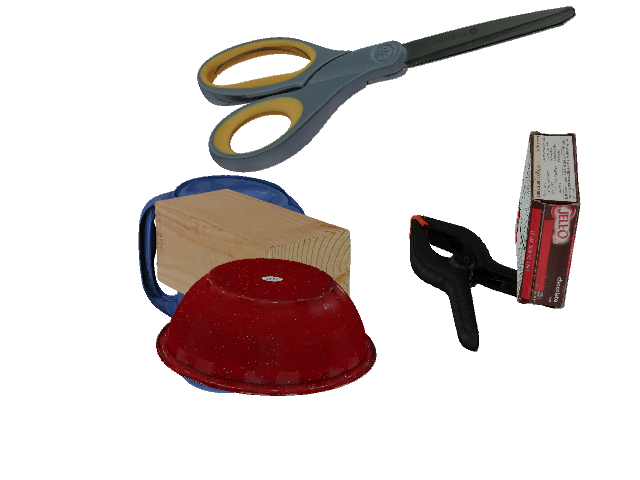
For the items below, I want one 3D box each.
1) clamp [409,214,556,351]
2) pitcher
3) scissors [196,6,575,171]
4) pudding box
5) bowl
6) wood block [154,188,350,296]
[{"bbox_3d":[0.153,0.031,1.047,0.120,0.039,0.172,-13,47,-24],"label":"clamp"},{"bbox_3d":[-0.120,0.052,1.256,0.149,0.243,0.144,21,26,34],"label":"pitcher"},{"bbox_3d":[0.024,-0.077,0.546,0.202,0.096,0.016,0,-34,22],"label":"scissors"},{"bbox_3d":[0.169,-0.018,0.796,0.039,0.090,0.113,5,33,6],"label":"pudding box"},{"bbox_3d":[-0.037,0.053,0.772,0.162,0.055,0.162,4,18,-1],"label":"bowl"},{"bbox_3d":[-0.070,0.017,1.030,0.090,0.090,0.206,-12,20,-36],"label":"wood block"}]
